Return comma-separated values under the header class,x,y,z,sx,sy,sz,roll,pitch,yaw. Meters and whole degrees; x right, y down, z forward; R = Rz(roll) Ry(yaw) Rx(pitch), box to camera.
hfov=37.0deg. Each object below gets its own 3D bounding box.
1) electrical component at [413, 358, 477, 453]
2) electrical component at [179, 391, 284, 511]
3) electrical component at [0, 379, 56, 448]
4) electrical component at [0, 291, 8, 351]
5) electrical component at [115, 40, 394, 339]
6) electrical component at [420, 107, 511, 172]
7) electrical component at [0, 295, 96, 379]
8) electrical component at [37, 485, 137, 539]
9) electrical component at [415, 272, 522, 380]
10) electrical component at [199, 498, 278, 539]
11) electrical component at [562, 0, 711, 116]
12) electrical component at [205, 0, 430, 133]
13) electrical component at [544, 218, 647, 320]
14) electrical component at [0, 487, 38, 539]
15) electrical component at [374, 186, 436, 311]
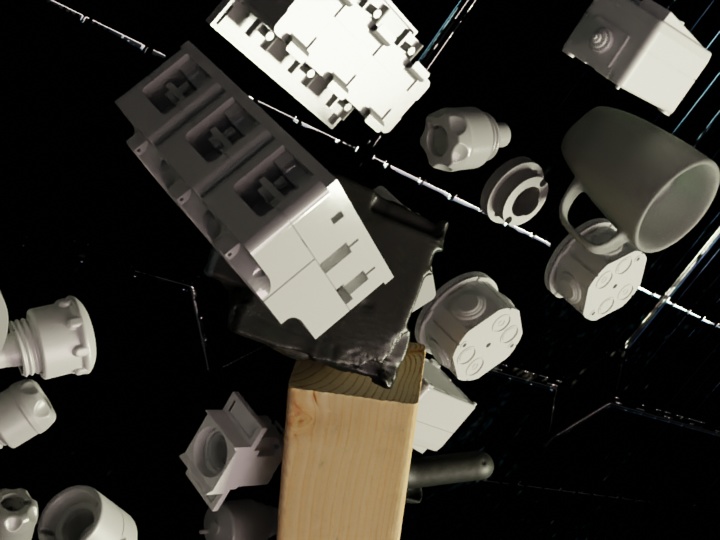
class,x,y,z,sx,sy,sz,roll,pitch,yaw
electrical component,0.044,0.108,0.882,0.061,0.061,0.096,-51,142,9
electrical component,-0.091,0.135,0.803,0.064,0.042,0.081,7,121,-50
electrical component,-0.219,0.094,0.655,0.061,0.035,0.035,-32,141,-12
electrical component,-0.236,0.027,0.554,0.108,0.060,0.108,-24,139,-24
electrical component,-0.061,-0.041,0.573,0.062,0.150,0.089,-40,142,-6
electrical component,0.076,-0.091,0.738,0.062,0.043,0.043,-10,132,-37
electrical component,-0.188,0.043,0.628,0.062,0.048,0.048,-13,134,-25
electrical component,-0.191,0.182,0.749,0.055,0.055,0.047,-37,139,-9
electrical component,0.089,0.046,0.872,0.080,0.051,0.080,-24,138,-23
electrical component,-0.090,0.205,0.871,0.078,0.040,0.040,6,121,-45
electrical component,0.197,-0.160,0.765,0.096,0.061,0.061,12,117,-47
electrical component,-0.016,-0.130,0.601,0.078,0.063,0.121,-48,142,6
electrical component,0.204,0.000,0.933,0.080,0.051,0.080,-24,139,-23
electrical component,-0.236,0.175,0.717,0.035,0.035,0.061,-7,132,-38
electrical component,0.000,0.000,0.751,0.100,0.048,0.099,-32,141,-15
